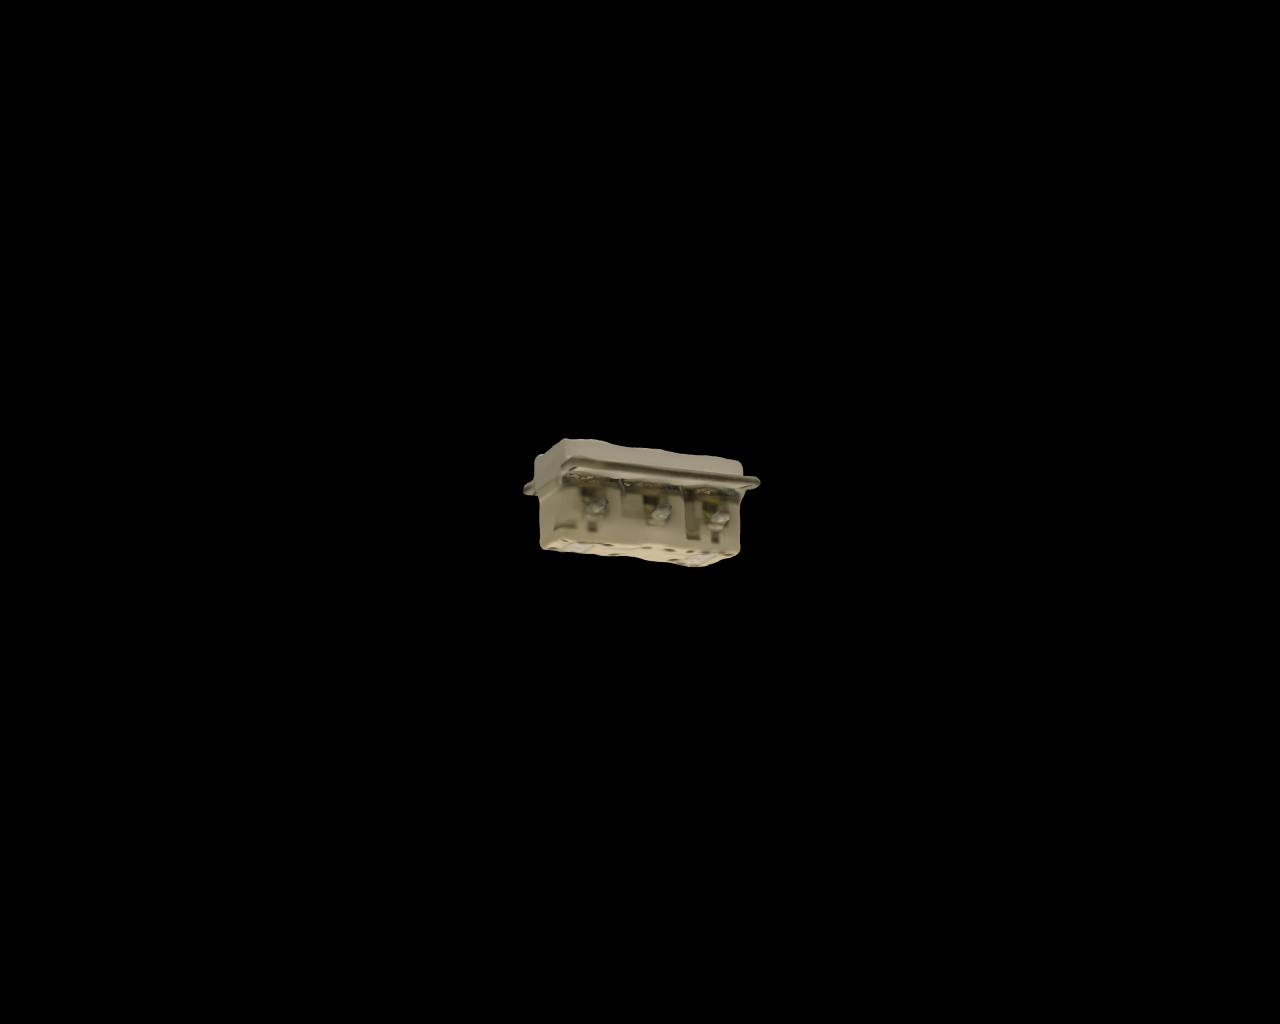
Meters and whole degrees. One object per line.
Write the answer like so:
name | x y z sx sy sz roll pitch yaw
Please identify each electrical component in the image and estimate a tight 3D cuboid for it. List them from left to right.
electrical component | 0.001 -0.003 0.650 0.121 0.063 0.078 7 -15 -26
